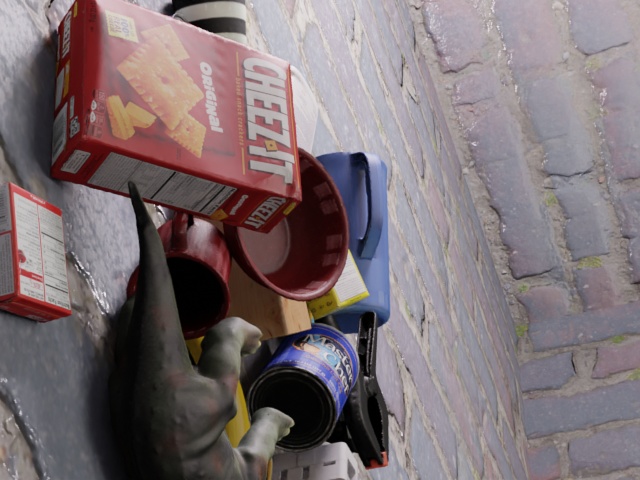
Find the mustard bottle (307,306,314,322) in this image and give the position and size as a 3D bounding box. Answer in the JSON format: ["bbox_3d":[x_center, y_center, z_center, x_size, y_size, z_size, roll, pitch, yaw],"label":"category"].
[{"bbox_3d":[-0.024,0.085,1.348,0.096,0.058,0.191,-81,153,-57],"label":"mustard bottle"}]

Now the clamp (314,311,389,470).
[{"bbox_3d":[0.046,0.181,1.338,0.164,0.036,0.210,23,55,-60],"label":"clamp"}]

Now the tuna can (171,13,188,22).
[{"bbox_3d":[-0.158,-0.201,1.164,0.086,0.034,0.086,-13,90,-75],"label":"tuna can"}]

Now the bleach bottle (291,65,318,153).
[{"bbox_3d":[-0.054,-0.118,1.416,0.102,0.068,0.250,56,28,-37],"label":"bleach bottle"}]

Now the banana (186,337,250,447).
[{"bbox_3d":[-0.102,0.147,1.056,0.069,0.037,0.198,-19,95,-76],"label":"banana"}]

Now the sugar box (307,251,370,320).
[{"bbox_3d":[-0.009,0.002,1.281,0.176,0.048,0.093,64,25,5],"label":"sugar box"}]

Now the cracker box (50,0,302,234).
[{"bbox_3d":[-0.124,-0.112,0.944,0.213,0.072,0.164,15,55,-31],"label":"cracker box"}]

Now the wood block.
[{"bbox_3d":[-0.083,0.007,1.146,0.090,0.091,0.206,2,75,-74],"label":"wood block"}]

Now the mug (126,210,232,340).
[{"bbox_3d":[-0.125,0.021,0.976,0.081,0.093,0.117,-86,176,-60],"label":"mug"}]

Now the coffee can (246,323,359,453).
[{"bbox_3d":[-0.017,0.166,1.219,0.140,0.103,0.103,-51,126,-70],"label":"coffee can"}]

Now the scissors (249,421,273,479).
[{"bbox_3d":[-0.083,0.253,1.076,0.201,0.016,0.096,-59,132,-69],"label":"scissors"}]

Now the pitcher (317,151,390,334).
[{"bbox_3d":[0.042,0.001,1.512,0.149,0.145,0.243,45,37,-60],"label":"pitcher"}]

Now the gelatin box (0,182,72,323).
[{"bbox_3d":[-0.217,0.011,0.783,0.073,0.030,0.089,39,40,-68],"label":"gelatin box"}]

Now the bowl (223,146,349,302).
[{"bbox_3d":[-0.044,-0.014,1.063,0.161,0.055,0.162,17,66,-42],"label":"bowl"}]
